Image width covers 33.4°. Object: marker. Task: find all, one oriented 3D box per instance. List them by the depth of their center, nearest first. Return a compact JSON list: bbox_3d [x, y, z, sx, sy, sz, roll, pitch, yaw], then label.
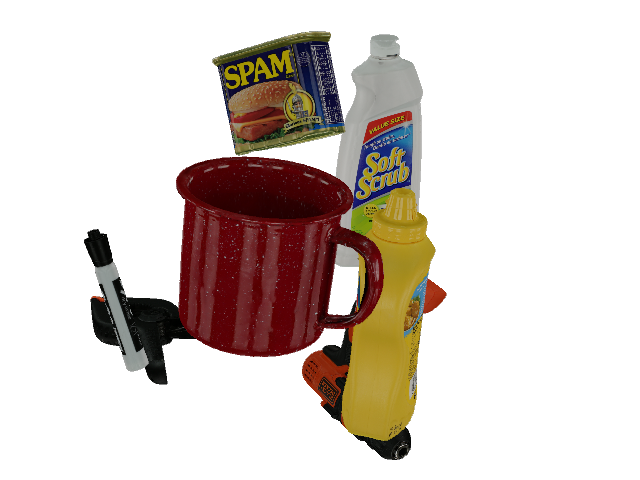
[{"bbox_3d":[-0.165,0.048,0.859,0.020,0.121,0.020,-13,18,4],"label":"marker"}]

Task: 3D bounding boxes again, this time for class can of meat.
[{"bbox_3d":[-0.034,-0.122,0.895,0.102,0.084,0.057,-10,3,32],"label":"can of meat"}]

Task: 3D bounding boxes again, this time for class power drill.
[{"bbox_3d":[0.064,0.121,1.160,0.057,0.188,0.185,13,17,-40],"label":"power drill"}]

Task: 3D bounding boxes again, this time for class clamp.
[{"bbox_3d":[-0.172,0.093,1.091,0.210,0.036,0.164,10,19,33],"label":"clamp"}]

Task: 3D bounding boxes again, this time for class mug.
[{"bbox_3d":[-0.022,0.012,0.566,0.117,0.081,0.093,15,24,17],"label":"mug"}]

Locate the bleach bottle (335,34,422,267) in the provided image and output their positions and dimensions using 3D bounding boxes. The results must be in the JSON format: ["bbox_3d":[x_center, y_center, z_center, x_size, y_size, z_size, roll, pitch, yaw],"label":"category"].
[{"bbox_3d":[0.059,-0.097,1.164,0.102,0.251,0.068,-4,25,-8],"label":"bleach bottle"}]

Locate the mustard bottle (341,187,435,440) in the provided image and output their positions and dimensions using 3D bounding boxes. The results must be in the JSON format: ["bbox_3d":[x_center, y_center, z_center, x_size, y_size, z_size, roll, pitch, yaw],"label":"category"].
[{"bbox_3d":[0.054,0.051,0.824,0.058,0.192,0.096,11,25,13],"label":"mustard bottle"}]
